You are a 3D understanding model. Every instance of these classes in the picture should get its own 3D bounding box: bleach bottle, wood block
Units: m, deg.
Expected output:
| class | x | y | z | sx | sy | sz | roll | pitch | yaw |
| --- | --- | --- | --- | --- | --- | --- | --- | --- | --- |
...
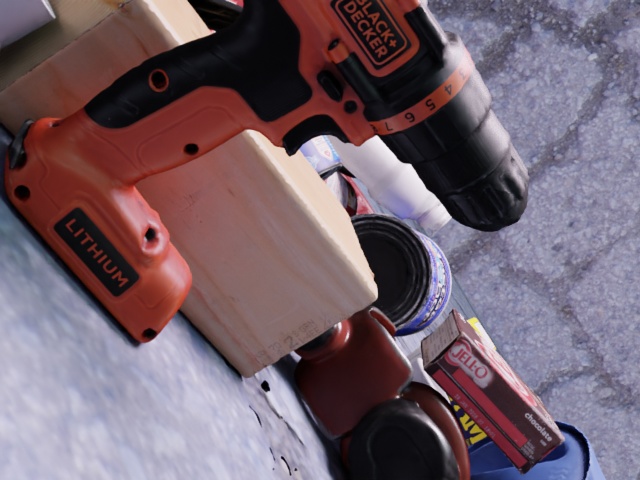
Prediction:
| class | x | y | z | sx | sy | sz | roll | pitch | yaw |
| --- | --- | --- | --- | --- | --- | --- | --- | --- | --- |
| bleach bottle | 0.025 | -0.106 | 0.962 | 0.251 | 0.068 | 0.102 | 46 | 19 | 0 |
| wood block | -0.065 | -0.038 | 0.547 | 0.206 | 0.090 | 0.091 | 52 | 11 | -33 |

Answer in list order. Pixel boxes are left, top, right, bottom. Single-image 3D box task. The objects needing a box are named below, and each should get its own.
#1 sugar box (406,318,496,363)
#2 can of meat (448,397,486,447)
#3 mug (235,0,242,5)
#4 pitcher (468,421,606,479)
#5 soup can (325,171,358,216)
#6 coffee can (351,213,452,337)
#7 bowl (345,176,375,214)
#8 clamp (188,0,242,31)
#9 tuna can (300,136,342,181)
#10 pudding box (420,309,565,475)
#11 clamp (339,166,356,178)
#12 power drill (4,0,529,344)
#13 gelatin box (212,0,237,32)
| class | x | y | z | sx | sy | sz | roll | pitch | yaw |
| --- | --- | --- | --- | --- | --- | --- | --- | --- | --- |
| sugar box | 0.110 | 0.113 | 0.983 | 0.048 | 0.093 | 0.176 | 58 | 8 | 11 |
| can of meat | 0.106 | 0.154 | 0.838 | 0.057 | 0.084 | 0.102 | 49 | 12 | -43 |
| mug | -0.122 | -0.263 | 1.117 | 0.117 | 0.093 | 0.081 | 24 | -8 | 37 |
| pitcher | 0.167 | 0.253 | 0.726 | 0.243 | 0.145 | 0.149 | 59 | 20 | -14 |
| soup can | -0.013 | -0.042 | 0.936 | 0.068 | 0.068 | 0.102 | 60 | 10 | 21 |
| coffee can | 0.057 | 0.034 | 0.938 | 0.103 | 0.103 | 0.140 | 59 | 9 | 11 |
| bowl | 0.027 | -0.012 | 1.103 | 0.162 | 0.055 | 0.162 | 55 | 8 | -13 |
| clamp | -0.127 | -0.187 | 0.833 | 0.120 | 0.039 | 0.172 | -12 | 39 | -36 |
| tuna can | -0.026 | -0.051 | 0.837 | 0.034 | 0.086 | 0.086 | 58 | 8 | 2 |
| pudding box | 0.107 | 0.094 | 0.686 | 0.090 | 0.039 | 0.113 | 48 | 4 | 0 |
| clamp | -0.041 | -0.106 | 0.981 | 0.164 | 0.036 | 0.209 | 36 | 15 | 8 |
| power drill | -0.022 | -0.038 | 0.457 | 0.184 | 0.188 | 0.057 | 52 | 9 | -22 |
| gelatin box | -0.102 | -0.180 | 0.937 | 0.030 | 0.073 | 0.089 | 14 | 9 | 3 |
